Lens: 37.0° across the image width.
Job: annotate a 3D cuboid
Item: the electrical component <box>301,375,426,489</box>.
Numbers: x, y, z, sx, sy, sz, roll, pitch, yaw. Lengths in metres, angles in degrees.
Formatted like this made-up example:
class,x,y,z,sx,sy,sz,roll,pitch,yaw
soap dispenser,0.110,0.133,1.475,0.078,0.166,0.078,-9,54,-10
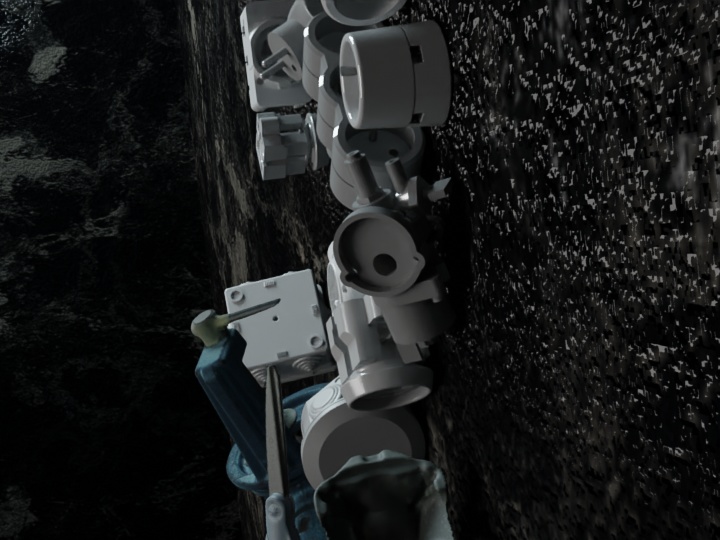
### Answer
class,x,y,z,sx,sy,sz,roll,pitch,yaw
electrical component,0.000,0.111,0.708,0.051,0.080,0.080,-112,18,-67

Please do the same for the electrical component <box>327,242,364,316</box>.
class,x,y,z,sx,sy,sz,roll,pitch,yaw
electrical component,0.000,0.000,0.721,0.077,0.044,0.079,94,164,-45

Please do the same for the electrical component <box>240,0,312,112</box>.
class,x,y,z,sx,sy,sz,roll,pitch,yaw
electrical component,-0.073,-0.188,0.943,0.056,0.050,0.089,-168,71,-78

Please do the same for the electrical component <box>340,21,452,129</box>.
class,x,y,z,sx,sy,sz,roll,pitch,yaw
electrical component,0.017,-0.101,0.564,0.055,0.047,0.055,173,90,-79

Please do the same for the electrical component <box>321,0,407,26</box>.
class,x,y,z,sx,sy,sz,roll,pitch,yaw
electrical component,0.000,-0.205,0.570,0.138,0.052,0.073,99,160,-55

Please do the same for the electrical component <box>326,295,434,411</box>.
class,x,y,z,sx,sy,sz,roll,pitch,yaw
electrical component,0.013,0.051,0.656,0.078,0.058,0.057,123,139,-62

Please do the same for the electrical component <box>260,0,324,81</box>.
class,x,y,z,sx,sy,sz,roll,pitch,yaw
electrical component,-0.034,-0.152,0.716,0.043,0.079,0.077,51,163,6

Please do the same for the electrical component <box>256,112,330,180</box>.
class,x,y,z,sx,sy,sz,roll,pitch,yaw
electrical component,-0.056,-0.106,0.901,0.066,0.055,0.048,100,159,-56

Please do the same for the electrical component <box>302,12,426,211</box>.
class,x,y,z,sx,sy,sz,roll,pitch,yaw
electrical component,-0.001,-0.086,0.650,0.073,0.052,0.138,97,162,-52

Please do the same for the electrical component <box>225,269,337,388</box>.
class,x,y,z,sx,sy,sz,roll,pitch,yaw
electrical component,-0.073,0.053,0.983,0.048,0.100,0.099,77,180,-64
